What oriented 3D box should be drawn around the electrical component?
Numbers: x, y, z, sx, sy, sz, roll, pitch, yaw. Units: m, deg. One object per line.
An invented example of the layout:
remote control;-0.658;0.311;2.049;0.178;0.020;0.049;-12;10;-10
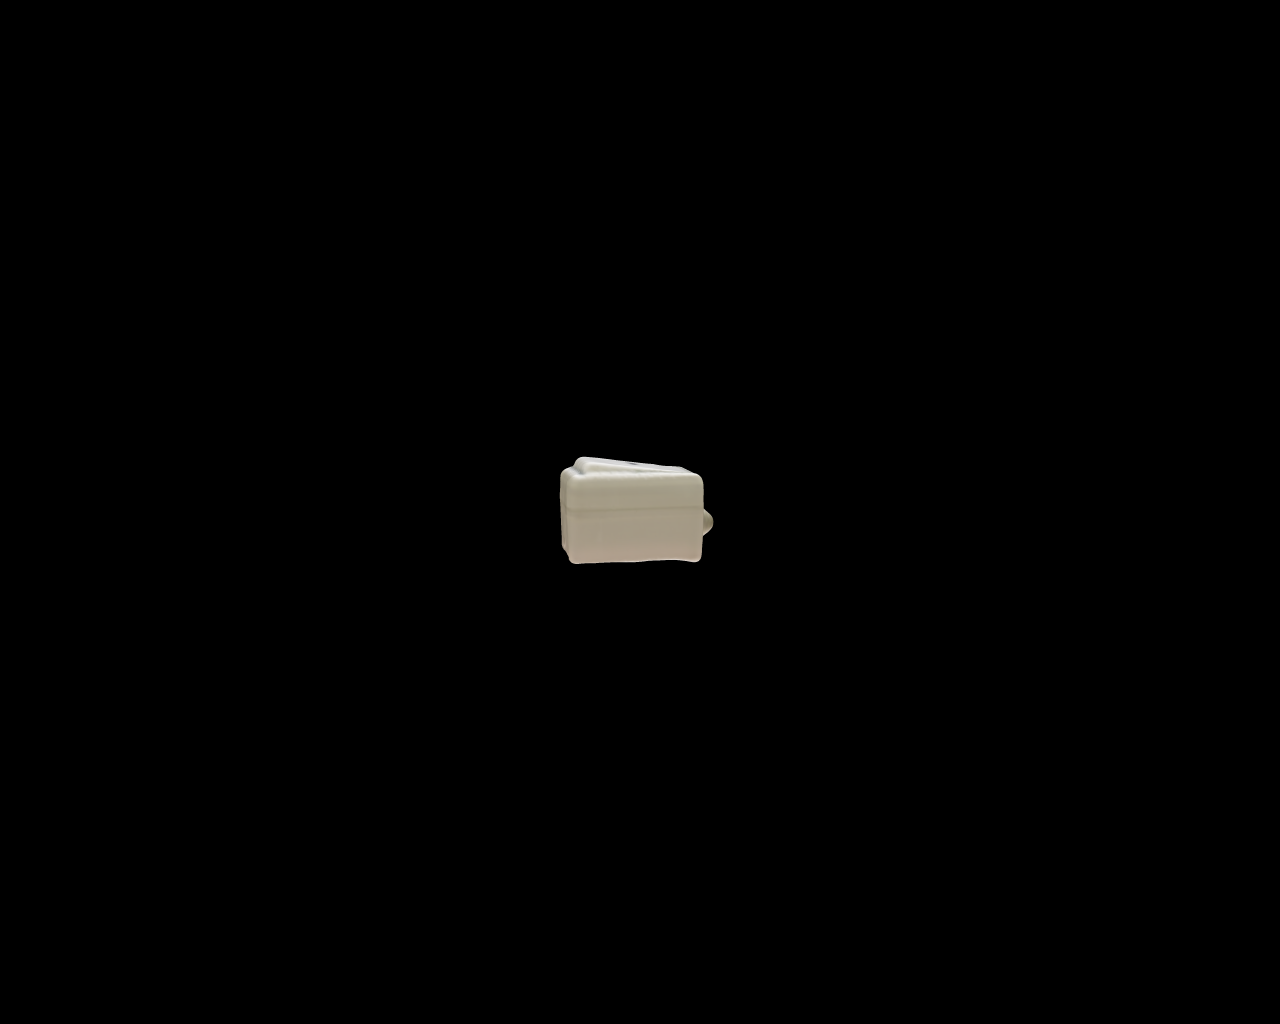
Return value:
electrical component;0.001;-0.003;0.650;0.096;0.061;0.062;-1;8;-9
